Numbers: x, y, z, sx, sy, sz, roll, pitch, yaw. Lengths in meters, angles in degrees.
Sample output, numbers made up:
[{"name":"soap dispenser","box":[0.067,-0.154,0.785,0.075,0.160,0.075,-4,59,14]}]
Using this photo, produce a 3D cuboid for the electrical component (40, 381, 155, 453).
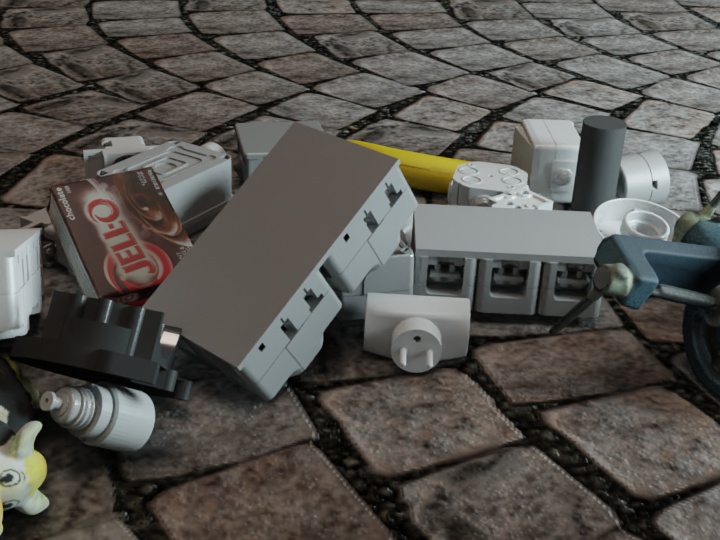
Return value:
[{"name":"electrical component","box":[-0.163,0.089,0.667,0.040,0.040,0.078,28,1,40]}]

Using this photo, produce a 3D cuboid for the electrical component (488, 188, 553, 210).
[{"name":"electrical component","box":[0.139,-0.037,0.949,0.066,0.055,0.048,-18,34,-35]}]

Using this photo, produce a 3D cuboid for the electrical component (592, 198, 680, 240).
[{"name":"electrical component","box":[0.240,-0.016,0.937,0.099,0.064,0.099,6,39,-5]}]

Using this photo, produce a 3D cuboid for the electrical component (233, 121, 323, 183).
[{"name":"electrical component","box":[-0.078,-0.112,1.083,0.100,0.048,0.099,-3,28,-12]}]

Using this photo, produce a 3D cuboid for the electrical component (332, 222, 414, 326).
[{"name":"electrical component","box":[0.000,0.000,0.867,0.062,0.061,0.096,-6,23,-15]}]

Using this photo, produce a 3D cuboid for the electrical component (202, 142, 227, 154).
[{"name":"electrical component","box":[-0.158,-0.100,1.065,0.040,0.040,0.046,20,37,30]}]

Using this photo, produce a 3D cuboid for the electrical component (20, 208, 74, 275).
[{"name":"electrical component","box":[-0.247,-0.026,0.909,0.064,0.042,0.081,19,32,25]}]

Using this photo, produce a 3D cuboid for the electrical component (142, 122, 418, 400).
[{"name":"electrical component","box":[-0.054,-0.008,0.783,0.105,0.060,0.186,25,69,36]}]

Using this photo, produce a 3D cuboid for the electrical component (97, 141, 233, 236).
[{"name":"electrical component","box":[-0.177,-0.070,0.984,0.078,0.057,0.113,18,31,27]}]

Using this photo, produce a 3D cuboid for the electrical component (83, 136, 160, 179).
[{"name":"electrical component","box":[-0.232,-0.105,1.065,0.081,0.042,0.063,-5,27,-16]}]

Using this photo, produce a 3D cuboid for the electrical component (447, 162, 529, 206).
[{"name":"electrical component","box":[0.120,-0.065,1.008,0.080,0.051,0.080,2,27,-1]}]

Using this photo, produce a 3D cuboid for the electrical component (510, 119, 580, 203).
[{"name":"electrical component","box":[0.190,-0.108,1.087,0.061,0.061,0.096,1,27,-2]}]

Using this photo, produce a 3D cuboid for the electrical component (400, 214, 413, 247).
[{"name":"electrical component","box":[0.024,-0.027,0.933,0.045,0.045,0.055,16,31,24]}]

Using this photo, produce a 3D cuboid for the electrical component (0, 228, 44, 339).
[{"name":"electrical component","box":[-0.287,0.009,0.764,0.105,0.060,0.186,-3,7,-11]}]

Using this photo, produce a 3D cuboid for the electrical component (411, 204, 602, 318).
[{"name":"electrical component","box":[0.117,-0.005,0.880,0.150,0.061,0.089,3,27,0]}]

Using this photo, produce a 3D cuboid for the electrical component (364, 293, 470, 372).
[{"name":"electrical component","box":[0.041,0.049,0.789,0.077,0.043,0.079,3,28,1]}]

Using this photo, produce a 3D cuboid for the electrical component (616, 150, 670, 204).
[{"name":"electrical component","box":[0.271,-0.088,1.065,0.047,0.055,0.055,-10,30,-16]}]
